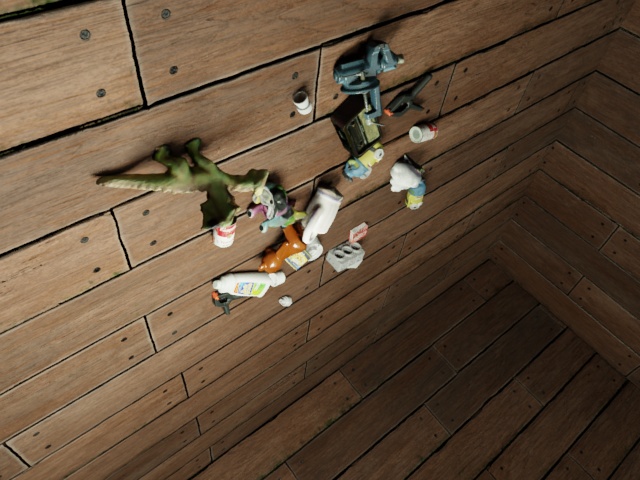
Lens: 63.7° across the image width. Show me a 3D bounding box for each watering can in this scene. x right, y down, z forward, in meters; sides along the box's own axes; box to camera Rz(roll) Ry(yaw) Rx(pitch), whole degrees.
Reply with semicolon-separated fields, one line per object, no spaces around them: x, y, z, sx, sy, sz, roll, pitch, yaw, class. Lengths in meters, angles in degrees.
0.006;-0.096;1.905;0.223;0.104;0.349;-64;175;8;watering can

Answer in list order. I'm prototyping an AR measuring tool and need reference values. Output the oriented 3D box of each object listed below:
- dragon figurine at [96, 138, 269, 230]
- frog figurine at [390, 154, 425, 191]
-0.309;-0.123;1.286;0.415;0.246;0.119;-26;152;-36;dragon figurine
0.346;-0.259;2.154;0.136;0.125;0.157;26;121;-27;frog figurine
